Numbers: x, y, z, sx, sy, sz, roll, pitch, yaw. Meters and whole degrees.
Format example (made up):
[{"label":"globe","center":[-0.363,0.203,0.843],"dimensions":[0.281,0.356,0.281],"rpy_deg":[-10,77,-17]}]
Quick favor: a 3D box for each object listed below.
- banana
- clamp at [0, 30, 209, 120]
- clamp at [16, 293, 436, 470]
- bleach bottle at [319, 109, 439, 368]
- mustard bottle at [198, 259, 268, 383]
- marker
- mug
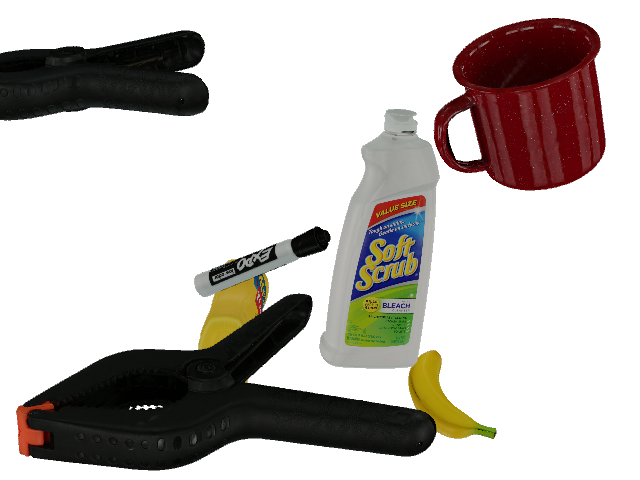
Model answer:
[{"label":"banana","center":[0.140,0.185,1.271],"dimensions":[0.069,0.037,0.198],"rpy_deg":[10,21,-19]},{"label":"clamp","center":[-0.148,-0.104,0.668],"dimensions":[0.171,0.039,0.120],"rpy_deg":[1,20,2]},{"label":"clamp","center":[-0.062,0.081,0.594],"dimensions":[0.209,0.036,0.165],"rpy_deg":[-5,24,-19]},{"label":"bleach bottle","center":[0.059,-0.002,1.036],"dimensions":[0.102,0.251,0.068],"rpy_deg":[2,18,-7]},{"label":"mustard bottle","center":[-0.091,0.075,1.171],"dimensions":[0.058,0.096,0.191],"rpy_deg":[2,28,3]},{"label":"marker","center":[-0.044,0.016,0.814],"dimensions":[0.121,0.020,0.020],"rpy_deg":[-22,-10,28]},{"label":"mug","center":[0.129,-0.081,0.692],"dimensions":[0.117,0.081,0.093],"rpy_deg":[-25,34,-8]}]
